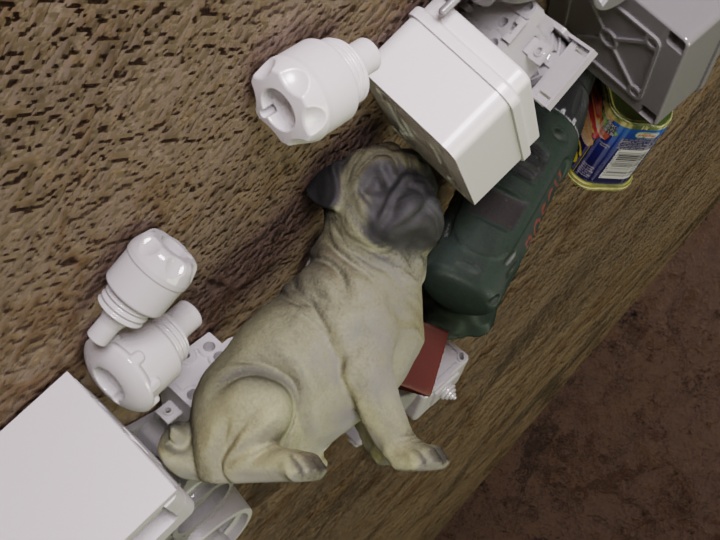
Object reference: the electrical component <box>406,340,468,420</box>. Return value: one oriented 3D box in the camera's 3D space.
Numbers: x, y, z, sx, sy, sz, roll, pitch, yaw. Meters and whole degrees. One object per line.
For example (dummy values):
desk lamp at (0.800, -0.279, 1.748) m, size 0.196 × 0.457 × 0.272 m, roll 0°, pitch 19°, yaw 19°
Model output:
electrical component at (0.049, 0.087, 0.971) m, size 0.062 × 0.096 × 0.061 m, roll -39°, pitch 161°, yaw -27°

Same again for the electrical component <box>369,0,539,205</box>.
electrical component at (0.054, -0.093, 0.606) m, size 0.057 × 0.078 × 0.113 m, roll -45°, pitch 164°, yaw 1°

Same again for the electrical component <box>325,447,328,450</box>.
electrical component at (-0.053, 0.138, 0.920) m, size 0.055 × 0.047 × 0.055 m, roll -42°, pitch 163°, yaw -16°

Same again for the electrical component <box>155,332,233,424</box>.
electrical component at (-0.099, 0.078, 0.679) m, size 0.066 × 0.048 × 0.055 m, roll -38°, pitch 153°, yaw -29°

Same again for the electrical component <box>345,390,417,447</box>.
electrical component at (0.003, 0.096, 0.877) m, size 0.061 × 0.096 × 0.062 m, roll -51°, pitch 164°, yaw 13°

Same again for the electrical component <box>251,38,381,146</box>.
electrical component at (-0.017, -0.088, 0.503) m, size 0.062 × 0.043 × 0.043 m, roll -38°, pitch 161°, yaw -32°

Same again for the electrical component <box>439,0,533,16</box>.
electrical component at (0.068, -0.160, 0.543) m, size 0.079 × 0.044 × 0.077 m, roll -45°, pitch 163°, yaw -6°

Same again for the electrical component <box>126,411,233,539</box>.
electrical component at (-0.161, 0.181, 0.732) m, size 0.105 × 0.060 × 0.186 m, roll -27°, pitch 154°, yaw -49°

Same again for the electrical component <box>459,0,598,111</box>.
electrical component at (0.092, -0.134, 0.622) m, size 0.042 × 0.081 × 0.064 m, roll -50°, pitch 140°, yaw 9°

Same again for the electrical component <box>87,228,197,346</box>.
electrical component at (-0.109, 0.011, 0.519) m, size 0.061 × 0.035 × 0.035 m, roll -48°, pitch 164°, yaw 11°

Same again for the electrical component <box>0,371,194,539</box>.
electrical component at (-0.173, 0.142, 0.560) m, size 0.150 × 0.089 × 0.061 m, roll -43°, pitch 163°, yaw -12°

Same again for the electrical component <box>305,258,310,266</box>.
electrical component at (0.000, 0.000, 0.722) m, size 0.057 × 0.058 × 0.078 m, roll -37°, pitch 161°, yaw -39°

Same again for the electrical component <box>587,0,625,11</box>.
electrical component at (0.144, -0.206, 0.596) m, size 0.108 × 0.060 × 0.108 m, roll -42°, pitch 163°, yaw -16°

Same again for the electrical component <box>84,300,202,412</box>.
electrical component at (-0.110, 0.041, 0.567) m, size 0.062 × 0.048 × 0.048 m, roll -44°, pitch 165°, yaw -36°

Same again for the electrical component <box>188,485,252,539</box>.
electrical component at (-0.136, 0.217, 0.873) m, size 0.108 × 0.060 × 0.108 m, roll -42°, pitch 163°, yaw -16°

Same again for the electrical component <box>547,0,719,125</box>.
electrical component at (0.179, -0.166, 0.695) m, size 0.056 × 0.108 × 0.108 m, roll -41°, pitch 163°, yaw -11°
